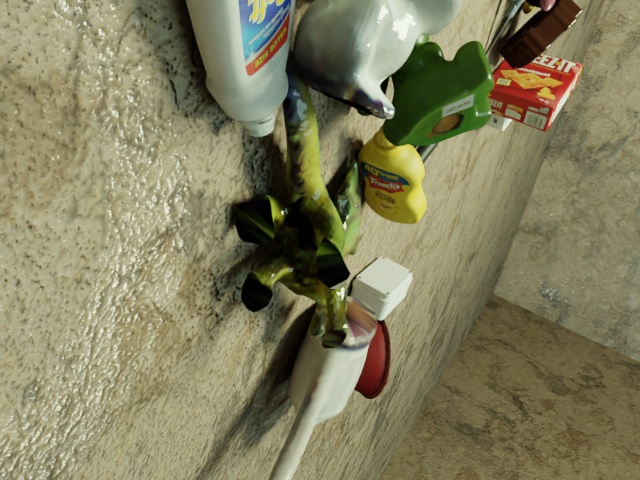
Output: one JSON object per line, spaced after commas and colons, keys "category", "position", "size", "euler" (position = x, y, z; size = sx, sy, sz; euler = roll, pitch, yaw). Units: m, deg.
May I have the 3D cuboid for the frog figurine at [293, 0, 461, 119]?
{"category": "frog figurine", "position": [0.050, -0.193, 0.444], "size": [0.124, 0.158, 0.137], "euler": [29, 13, 30]}

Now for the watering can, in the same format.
{"category": "watering can", "position": [0.004, 0.215, 0.788], "size": [0.104, 0.221, 0.351], "euler": [21, 17, 6]}

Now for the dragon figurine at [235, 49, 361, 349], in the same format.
{"category": "dragon figurine", "position": [0.002, -0.032, 0.635], "size": [0.122, 0.403, 0.247], "euler": [8, 24, 13]}
